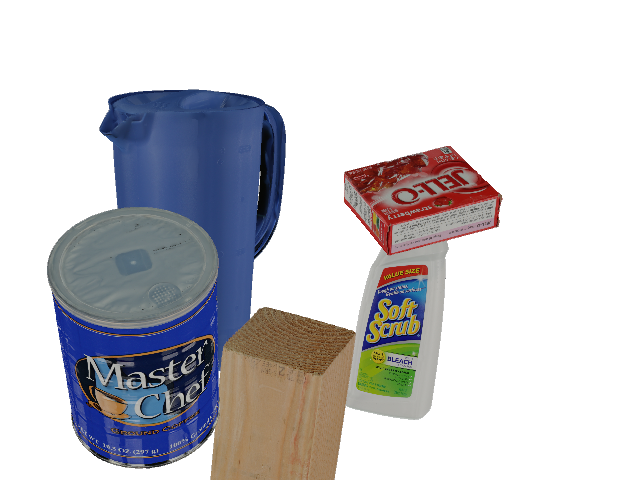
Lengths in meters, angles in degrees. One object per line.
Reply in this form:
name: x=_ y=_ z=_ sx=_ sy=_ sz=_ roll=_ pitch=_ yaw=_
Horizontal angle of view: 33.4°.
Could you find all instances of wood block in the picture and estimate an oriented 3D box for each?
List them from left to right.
wood block: x=-0.037 y=0.175 z=0.924 sx=0.090 sy=0.206 sz=0.090 roll=14 pitch=24 yaw=16

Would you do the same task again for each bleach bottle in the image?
bleach bottle: x=0.086 y=0.067 z=1.182 sx=0.103 sy=0.251 sz=0.068 roll=9 pitch=14 yaw=19

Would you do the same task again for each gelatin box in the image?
gelatin box: x=0.071 y=-0.030 z=0.747 sx=0.089 sy=0.030 sz=0.073 roll=-15 pitch=38 yaw=-17

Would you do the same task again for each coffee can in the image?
coffee can: x=-0.117 y=0.064 z=0.690 sx=0.103 sy=0.140 sz=0.103 roll=2 pitch=42 yaw=-2

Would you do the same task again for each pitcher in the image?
pitcher: x=-0.109 y=-0.012 z=0.948 sx=0.149 sy=0.243 sz=0.145 roll=2 pitch=16 yaw=0
